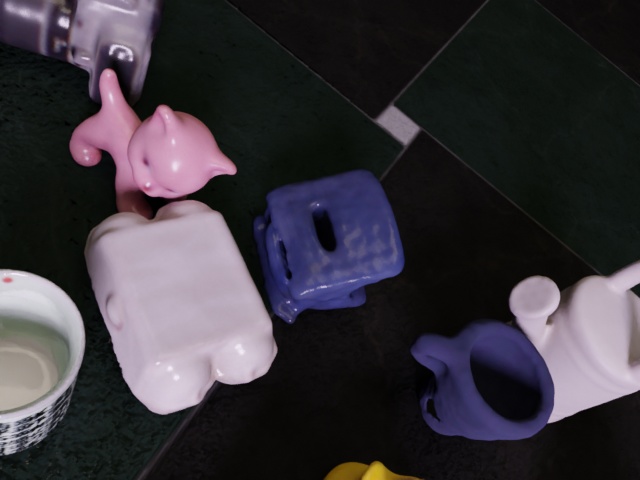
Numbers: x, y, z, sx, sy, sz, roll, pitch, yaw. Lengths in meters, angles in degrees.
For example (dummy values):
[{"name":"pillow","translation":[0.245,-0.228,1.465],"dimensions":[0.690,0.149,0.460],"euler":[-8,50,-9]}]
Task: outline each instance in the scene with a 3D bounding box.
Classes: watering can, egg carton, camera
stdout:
[{"name":"watering can","translation":[0.234,0.080,0.481],"dimensions":[0.173,0.193,0.101],"euler":[0,60,-28]},{"name":"egg carton","translation":[-0.101,0.042,0.409],"dimensions":[0.107,0.069,0.150],"euler":[-16,69,-34]},{"name":"camera","translation":[-0.207,-0.206,0.493],"dimensions":[0.137,0.100,0.143],"euler":[12,55,-21]}]

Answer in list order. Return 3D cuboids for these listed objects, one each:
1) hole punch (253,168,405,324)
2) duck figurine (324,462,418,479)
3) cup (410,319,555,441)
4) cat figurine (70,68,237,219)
[{"name":"hole punch","translation":[0.004,0.002,0.477],"dimensions":[0.101,0.091,0.108],"euler":[-2,61,-29]},{"name":"duck figurine","translation":[0.055,0.191,0.385],"dimensions":[0.104,0.086,0.078],"euler":[45,51,5]},{"name":"cup","translation":[0.110,0.116,0.456],"dimensions":[0.118,0.094,0.092],"euler":[25,52,-11]},{"name":"cat figurine","translation":[-0.128,-0.074,0.438],"dimensions":[0.128,0.117,0.067],"euler":[47,51,7]}]
